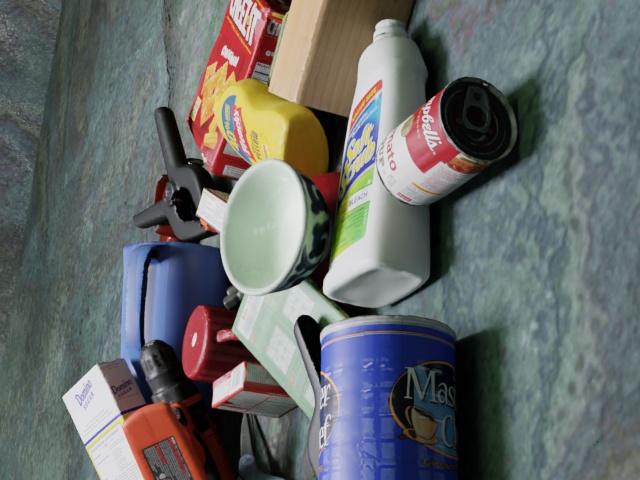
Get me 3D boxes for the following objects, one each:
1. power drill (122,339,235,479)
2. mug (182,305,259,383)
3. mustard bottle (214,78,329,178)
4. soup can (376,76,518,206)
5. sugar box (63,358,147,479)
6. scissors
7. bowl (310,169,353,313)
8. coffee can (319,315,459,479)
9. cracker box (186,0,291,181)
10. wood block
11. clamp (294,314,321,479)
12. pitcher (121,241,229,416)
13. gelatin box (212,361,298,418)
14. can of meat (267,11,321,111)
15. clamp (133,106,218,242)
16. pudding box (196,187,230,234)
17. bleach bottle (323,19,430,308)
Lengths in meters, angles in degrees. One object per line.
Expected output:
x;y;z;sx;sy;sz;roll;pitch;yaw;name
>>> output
-0.150;0.194;1.107;0.184;0.057;0.187;63;-177;1;power drill
-0.094;0.113;1.145;0.117;0.081;0.093;-26;56;62;mug
-0.063;-0.121;1.145;0.192;0.058;0.096;38;146;49;mustard bottle
0.095;-0.073;0.821;0.102;0.068;0.068;144;133;-59;soup can
-0.217;0.229;1.188;0.093;0.048;0.176;-41;69;40;sugar box
-0.055;0.228;1.065;0.201;0.096;0.016;-70;-34;-59;scissors
-0.007;0.001;1.034;0.162;0.055;0.162;-41;43;54;bowl
0.050;0.136;0.780;0.103;0.102;0.140;143;133;-57;coffee can
-0.088;-0.199;1.292;0.214;0.072;0.164;-67;26;23;cracker box
0.029;-0.225;1.015;0.091;0.090;0.206;-141;65;-65;wood block
0.014;0.142;0.909;0.120;0.039;0.171;13;97;54;clamp
-0.182;0.124;1.273;0.145;0.149;0.243;-21;64;60;pitcher
-0.059;0.149;1.060;0.089;0.073;0.030;140;137;-57;gelatin box
-0.008;-0.189;1.124;0.084;0.057;0.102;33;110;63;can of meat
-0.170;-0.067;1.303;0.210;0.036;0.164;29;114;53;clamp
-0.076;-0.022;1.157;0.114;0.089;0.039;28;104;66;pudding box
0.054;-0.075;0.925;0.103;0.068;0.251;-38;43;56;bleach bottle
